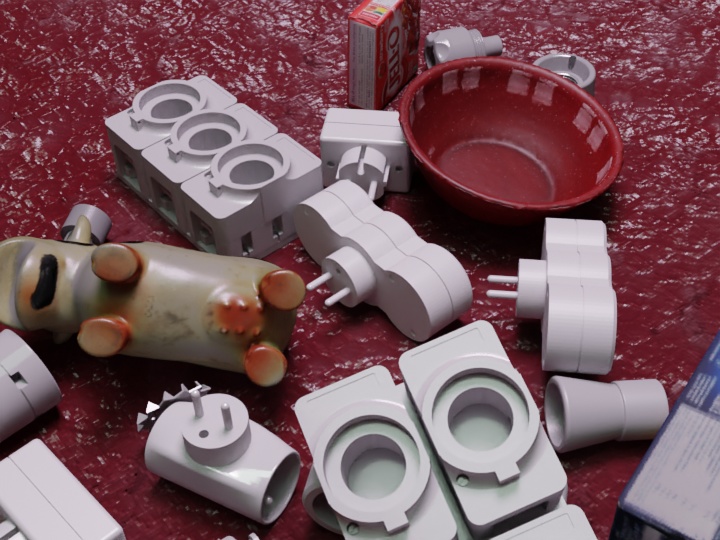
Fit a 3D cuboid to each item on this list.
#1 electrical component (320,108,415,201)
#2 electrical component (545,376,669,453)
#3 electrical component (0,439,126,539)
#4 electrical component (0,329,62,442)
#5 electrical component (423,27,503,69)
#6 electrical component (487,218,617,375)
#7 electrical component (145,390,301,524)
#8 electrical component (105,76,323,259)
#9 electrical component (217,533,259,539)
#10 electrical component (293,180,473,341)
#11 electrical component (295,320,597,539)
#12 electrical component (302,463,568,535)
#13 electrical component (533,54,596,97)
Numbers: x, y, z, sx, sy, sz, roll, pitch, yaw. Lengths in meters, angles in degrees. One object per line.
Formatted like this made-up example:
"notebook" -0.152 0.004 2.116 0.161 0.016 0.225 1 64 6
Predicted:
"electrical component" 0.004 -0.076 0.786 0.066 0.047 0.076 5 45 7
"electrical component" 0.144 0.082 0.623 0.065 0.044 0.044 -2 44 -7
"electrical component" -0.175 0.146 0.566 0.076 0.047 0.083 -35 52 -29
"electrical component" -0.214 0.071 0.641 0.055 0.055 0.047 33 58 31
"electrical component" 0.087 -0.180 0.892 0.062 0.043 0.043 -14 45 -14
"electrical component" 0.116 0.013 0.670 0.074 0.052 0.138 4 29 7
"electrical component" -0.078 0.095 0.591 0.077 0.079 0.043 19 49 21
"electrical component" -0.106 -0.076 0.780 0.089 0.061 0.150 -32 51 -27
"electrical component" -0.086 0.160 0.552 0.078 0.040 0.040 -27 49 -23
"electrical component" 0.000 0.000 0.704 0.074 0.052 0.138 -32 51 -27
"electrical component" 0.052 0.129 0.504 0.105 0.060 0.186 -23 68 -3
"electrical component" 0.044 0.110 0.589 0.138 0.052 0.073 8 45 10
"electrical component" 0.157 -0.136 0.840 0.055 0.047 0.055 -1 44 1
